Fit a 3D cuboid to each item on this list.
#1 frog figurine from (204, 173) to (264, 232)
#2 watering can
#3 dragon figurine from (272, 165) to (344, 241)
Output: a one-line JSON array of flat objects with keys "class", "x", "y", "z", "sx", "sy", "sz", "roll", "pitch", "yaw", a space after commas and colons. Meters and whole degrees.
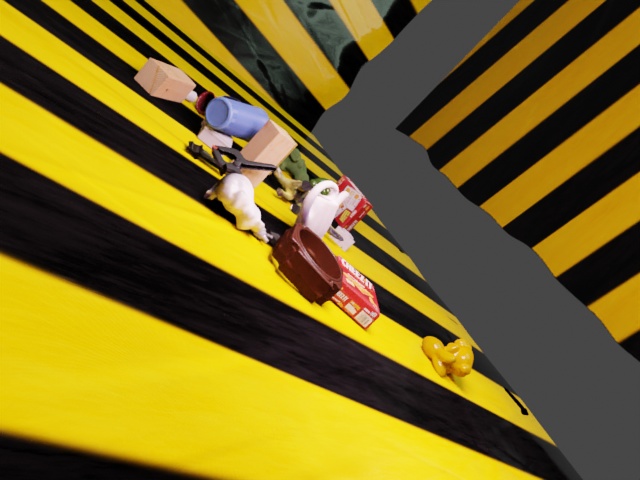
[{"class": "frog figurine", "x": -0.202, "y": -0.097, "z": 1.347, "sx": 0.160, "sy": 0.123, "sz": 0.136, "roll": 35, "pitch": -8, "yaw": 9}, {"class": "watering can", "x": 0.005, "y": -0.085, "z": 1.687, "sx": 0.104, "sy": 0.223, "sz": 0.348, "roll": 29, "pitch": 9, "yaw": 17}, {"class": "dragon figurine", "x": -0.067, "y": -0.163, "z": 1.975, "sx": 0.405, "sy": 0.122, "sz": 0.246, "roll": 49, "pitch": 3, "yaw": -20}]
